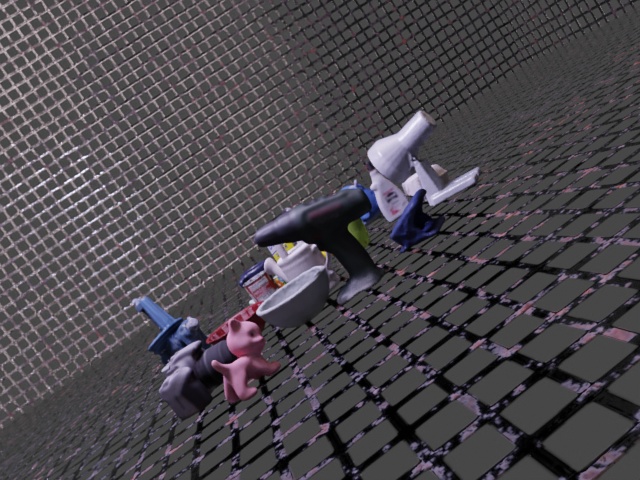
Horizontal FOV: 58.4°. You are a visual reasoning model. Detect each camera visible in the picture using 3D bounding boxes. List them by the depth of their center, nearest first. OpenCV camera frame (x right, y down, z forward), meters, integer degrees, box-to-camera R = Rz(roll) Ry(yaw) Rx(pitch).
[{"bbox_3d":[-0.218,0.243,1.083,0.136,0.101,0.143,-32,8,16],"label":"camera"}]

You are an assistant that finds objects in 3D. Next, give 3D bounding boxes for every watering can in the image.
[{"bbox_3d":[-0.053,0.043,1.287,0.172,0.194,0.101,-32,8,14],"label":"watering can"}]

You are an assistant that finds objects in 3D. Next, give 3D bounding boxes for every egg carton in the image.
[{"bbox_3d":[0.285,-0.151,1.549,0.107,0.069,0.150,-35,7,-4],"label":"egg carton"}]

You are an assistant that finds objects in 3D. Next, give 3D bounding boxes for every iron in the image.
[{"bbox_3d":[0.100,-0.105,1.788,0.119,0.141,0.257,-37,8,-23],"label":"iron"}]

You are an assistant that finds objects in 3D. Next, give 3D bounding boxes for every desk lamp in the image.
[{"bbox_3d":[0.249,-0.191,1.394,0.203,0.213,0.118,-30,9,29],"label":"desk lamp"}]

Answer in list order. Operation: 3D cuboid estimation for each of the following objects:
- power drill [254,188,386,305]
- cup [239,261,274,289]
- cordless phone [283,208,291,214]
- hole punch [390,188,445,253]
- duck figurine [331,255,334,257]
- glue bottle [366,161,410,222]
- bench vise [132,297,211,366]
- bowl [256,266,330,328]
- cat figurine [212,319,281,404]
[{"bbox_3d":[0.018,0.014,1.098,0.229,0.208,0.075,-34,8,5],"label":"power drill"},{"bbox_3d":[-0.182,0.129,1.701,0.091,0.095,0.118,-28,10,41],"label":"cup"},{"bbox_3d":[-0.057,-0.021,1.762,0.094,0.185,0.147,-37,8,-22],"label":"cordless phone"},{"bbox_3d":[0.187,-0.040,1.166,0.101,0.091,0.109,-30,8,29],"label":"hole punch"},{"bbox_3d":[0.015,0.006,1.659,0.104,0.086,0.078,-29,9,36],"label":"duck figurine"},{"bbox_3d":[0.173,-0.137,1.544,0.078,0.173,0.037,-36,8,-15],"label":"glue bottle"},{"bbox_3d":[-0.397,0.225,1.531,0.207,0.220,0.122,-31,8,23],"label":"bench vise"},{"bbox_3d":[-0.041,0.127,1.156,0.167,0.075,0.167,-34,7,5],"label":"bowl"},{"bbox_3d":[-0.132,0.191,0.966,0.067,0.118,0.128,-28,10,41],"label":"cat figurine"}]
